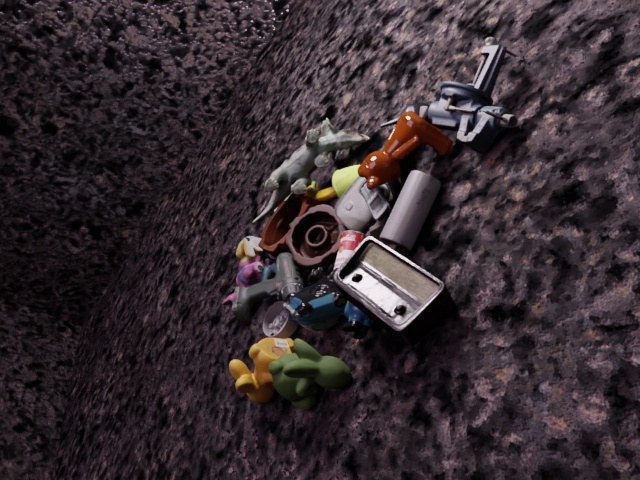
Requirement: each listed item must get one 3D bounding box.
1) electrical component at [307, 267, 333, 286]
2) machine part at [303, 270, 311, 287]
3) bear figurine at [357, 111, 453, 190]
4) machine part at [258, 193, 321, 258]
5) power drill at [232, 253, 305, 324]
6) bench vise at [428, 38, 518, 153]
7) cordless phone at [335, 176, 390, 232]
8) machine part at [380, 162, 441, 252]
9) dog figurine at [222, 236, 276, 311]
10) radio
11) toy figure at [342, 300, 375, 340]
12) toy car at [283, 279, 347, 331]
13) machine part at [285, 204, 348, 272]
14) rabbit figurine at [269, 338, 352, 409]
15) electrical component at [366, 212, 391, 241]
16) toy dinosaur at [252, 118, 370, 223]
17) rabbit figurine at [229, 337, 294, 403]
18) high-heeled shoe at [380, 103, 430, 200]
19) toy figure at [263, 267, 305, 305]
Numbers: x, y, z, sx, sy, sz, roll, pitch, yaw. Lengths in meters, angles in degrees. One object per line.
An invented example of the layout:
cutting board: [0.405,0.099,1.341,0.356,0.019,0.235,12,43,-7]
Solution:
electrical component: [0.003,0.099,1.373,0.094,0.063,0.021,125,161,-55]
machine part: [-0.039,0.138,1.434,0.084,0.039,0.139,-43,32,21]
bear figurine: [0.187,-0.191,1.237,0.195,0.132,0.120,-56,26,15]
machine part: [-0.079,-0.034,1.579,0.201,0.087,0.202,-58,27,-8]
power drill: [-0.133,0.145,1.418,0.207,0.086,0.232,-32,36,23]
bench vise: [0.339,-0.314,1.140,0.224,0.129,0.240,28,97,63]
cordless phone: [0.114,-0.070,1.294,0.146,0.088,0.184,-50,23,19]
machine part: [0.200,-0.063,1.185,0.079,0.079,0.243,18,79,61]
dog figurine: [-0.227,0.119,1.666,0.219,0.108,0.192,-49,55,30]
radio: [0.137,0.098,1.064,0.131,0.073,0.230,-45,43,-9]
toy figure: [0.105,0.123,1.173,0.089,0.082,0.180,-8,48,33]
toy car: [-0.002,0.164,1.274,0.109,0.162,0.102,26,131,54]
machine part: [-0.003,-0.004,1.412,0.179,0.056,0.179,-11,62,20]
rabbit figurine: [-0.016,0.282,1.180,0.170,0.159,0.121,-15,41,34]
electrical component: [0.152,-0.023,1.266,0.102,0.045,0.078,-33,11,37]
toy dinosaur: [-0.051,-0.214,1.582,0.405,0.131,0.192,-40,4,13]
rabbit figurine: [-0.139,0.337,1.329,0.122,0.162,0.173,54,130,46]
high-heeled shoe: [0.227,-0.221,1.324,0.145,0.086,0.249,-11,69,16]
toy figure: [-0.102,0.123,1.533,0.154,0.058,0.064,-47,69,21]
